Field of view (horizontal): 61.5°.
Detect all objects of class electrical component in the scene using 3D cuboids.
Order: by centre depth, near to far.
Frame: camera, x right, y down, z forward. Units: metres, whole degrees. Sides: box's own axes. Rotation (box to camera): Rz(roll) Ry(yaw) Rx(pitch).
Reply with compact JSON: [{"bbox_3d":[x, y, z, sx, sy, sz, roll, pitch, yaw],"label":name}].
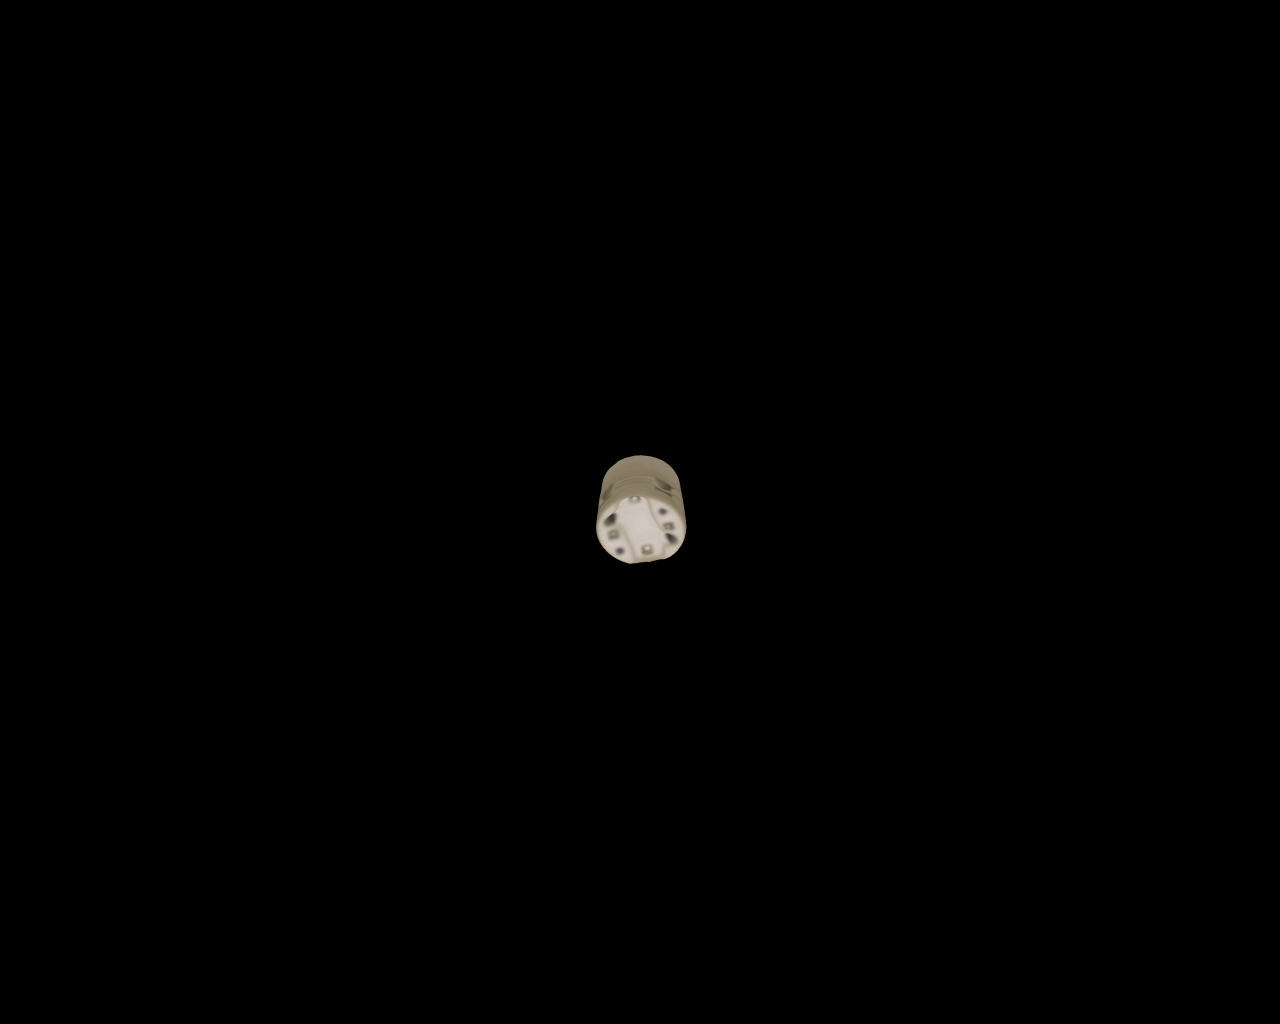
[{"bbox_3d":[0.001,-0.003,0.650,0.055,0.055,0.047,0,39,0],"label":"electrical component"}]
